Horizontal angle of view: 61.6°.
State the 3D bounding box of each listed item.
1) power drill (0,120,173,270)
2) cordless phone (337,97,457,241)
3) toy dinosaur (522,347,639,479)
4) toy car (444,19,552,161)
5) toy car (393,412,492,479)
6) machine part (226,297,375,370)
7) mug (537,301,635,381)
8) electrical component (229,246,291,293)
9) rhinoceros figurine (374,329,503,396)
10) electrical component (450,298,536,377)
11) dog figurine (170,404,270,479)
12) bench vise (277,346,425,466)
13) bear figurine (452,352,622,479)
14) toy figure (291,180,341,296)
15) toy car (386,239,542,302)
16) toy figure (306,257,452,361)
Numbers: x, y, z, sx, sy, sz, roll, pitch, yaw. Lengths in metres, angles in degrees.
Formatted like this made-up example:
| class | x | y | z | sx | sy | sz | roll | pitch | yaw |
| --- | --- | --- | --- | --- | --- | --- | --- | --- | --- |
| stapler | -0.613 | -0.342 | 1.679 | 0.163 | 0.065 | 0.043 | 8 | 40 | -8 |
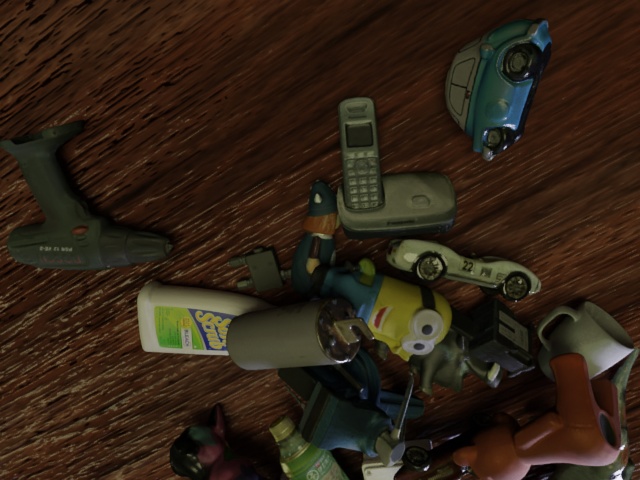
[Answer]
| class | x | y | z | sx | sy | sz | roll | pitch | yaw |
| --- | --- | --- | --- | --- | --- | --- | --- | --- | --- |
| power drill | -0.331 | -0.055 | 0.737 | 0.232 | 0.086 | 0.207 | -8 | 114 | 11 |
| cordless phone | 0.092 | -0.093 | 0.681 | 0.147 | 0.088 | 0.184 | -5 | 86 | 5 |
| toy dinosaur | 0.362 | 0.350 | 0.767 | 0.192 | 0.131 | 0.405 | 37 | 99 | -31 |
| toy car | 0.201 | -0.182 | 0.631 | 0.103 | 0.109 | 0.161 | 24 | 122 | 22 |
| toy car | 0.183 | 0.313 | 0.751 | 0.202 | 0.053 | 0.089 | -9 | 114 | -35 |
| machine part | -0.037 | 0.117 | 0.657 | 0.243 | 0.079 | 0.079 | -16 | 108 | 44 |
| mug | 0.339 | 0.141 | 0.719 | 0.109 | 0.081 | 0.107 | 28 | 117 | -12 |
| electrical component | -0.078 | 0.040 | 0.762 | 0.094 | 0.021 | 0.063 | -12 | 105 | 10 |
| rhinoceros figurine | 0.162 | 0.150 | 0.750 | 0.190 | 0.073 | 0.112 | 31 | 97 | -2 |
| electrical component | 0.223 | 0.118 | 0.704 | 0.119 | 0.075 | 0.048 | 36 | 134 | -12 |
| dog figurine | -0.123 | 0.356 | 0.799 | 0.191 | 0.219 | 0.108 | 17 | 117 | -39 |
| bench vise | 0.063 | 0.209 | 0.701 | 0.240 | 0.224 | 0.128 | 20 | 83 | -41 |
| bear figurine | 0.276 | 0.244 | 0.697 | 0.120 | 0.132 | 0.196 | 36 | 136 | -23 |
| toy figure | -0.003 | -0.003 | 0.721 | 0.058 | 0.064 | 0.154 | 4 | 107 | -33 |
| toy car | 0.185 | 0.037 | 0.695 | 0.202 | 0.073 | 0.056 | 12 | 90 | -8 |
| toy figure | 0.077 | 0.077 | 0.674 | 0.180 | 0.089 | 0.082 | 21 | 142 | 8 |
